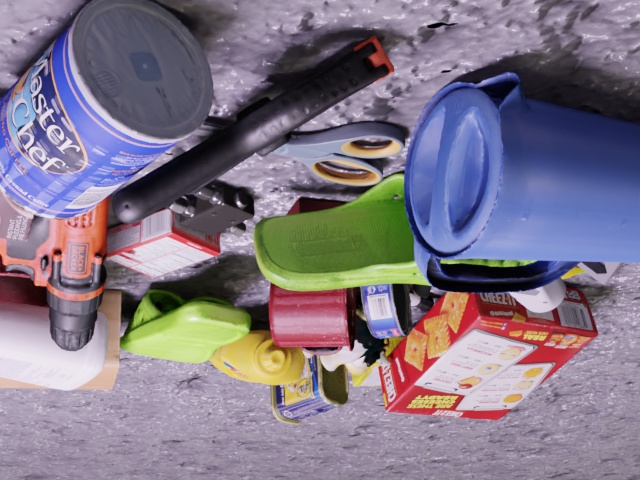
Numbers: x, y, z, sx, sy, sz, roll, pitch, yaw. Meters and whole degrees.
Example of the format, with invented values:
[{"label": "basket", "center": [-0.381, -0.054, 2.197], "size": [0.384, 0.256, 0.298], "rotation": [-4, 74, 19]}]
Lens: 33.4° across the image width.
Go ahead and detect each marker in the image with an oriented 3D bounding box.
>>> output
[{"label": "marker", "center": [0.086, 0.058, 1.178], "size": [0.020, 0.020, 0.120], "rotation": [-22, 150, 36]}]

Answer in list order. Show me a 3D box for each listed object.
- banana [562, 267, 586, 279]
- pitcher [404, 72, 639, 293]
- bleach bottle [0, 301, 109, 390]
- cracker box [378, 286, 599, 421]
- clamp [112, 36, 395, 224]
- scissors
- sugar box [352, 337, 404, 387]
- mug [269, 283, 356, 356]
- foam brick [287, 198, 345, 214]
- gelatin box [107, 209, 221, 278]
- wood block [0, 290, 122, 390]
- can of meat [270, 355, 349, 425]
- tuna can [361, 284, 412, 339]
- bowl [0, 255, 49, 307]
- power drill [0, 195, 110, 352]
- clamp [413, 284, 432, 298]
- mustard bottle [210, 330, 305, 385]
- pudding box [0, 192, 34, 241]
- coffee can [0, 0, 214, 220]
[{"label": "banana", "center": [0.226, -0.001, 1.048], "size": [0.070, 0.037, 0.197], "rotation": [-28, 153, 9]}, {"label": "pitcher", "center": [0.194, -0.034, 0.846], "size": [0.242, 0.145, 0.149], "rotation": [5, 167, -26]}, {"label": "bleach bottle", "center": [-0.333, 0.085, 0.998], "size": [0.250, 0.068, 0.103], "rotation": [16, 149, -33]}, {"label": "cracker box", "center": [0.188, 0.127, 1.237], "size": [0.164, 0.072, 0.214], "rotation": [9, 141, -25]}, {"label": "clamp", "center": [-0.044, -0.079, 0.770], "size": [0.210, 0.036, 0.164], "rotation": [-31, -174, 6]}, {"label": "scissors", "center": [-0.015, -0.083, 0.850], "size": [0.201, 0.016, 0.096], "rotation": [17, 148, -39]}, {"label": "sugar box", "center": [0.136, 0.156, 1.377], "size": [0.176, 0.048, 0.093], "rotation": [-1, 156, -14]}, {"label": "mug", "center": [-0.006, 0.079, 1.119], "size": [0.081, 0.093, 0.117], "rotation": [-2, 135, 8]}, {"label": "foam brick", "center": [-0.007, 0.001, 0.998], "size": [0.051, 0.053, 0.078], "rotation": [5, 156, -18]}, {"label": "gelatin box", "center": [-0.150, 0.003, 1.012], "size": [0.089, 0.030, 0.073], "rotation": [-18, 154, 30]}, {"label": "wood block", "center": [-0.323, 0.106, 1.151], "size": [0.206, 0.090, 0.091], "rotation": [4, 154, -14]}, {"label": "can of meat", "center": [-0.013, 0.167, 1.314], "size": [0.084, 0.102, 0.057], "rotation": [-25, 147, 37]}, {"label": "tuna can", "center": [0.068, 0.058, 1.095], "size": [0.034, 0.086, 0.086], "rotation": [-9, 156, 15]}, {"label": "bowl", "center": [-0.306, 0.039, 1.041], "size": [0.162, 0.055, 0.162], "rotation": [-2, 156, -1]}, {"label": "power drill", "center": [-0.278, 0.018, 0.920], "size": [0.187, 0.057, 0.184], "rotation": [4, 123, -14]}, {"label": "clamp", "center": [0.114, 0.018, 1.069], "size": [0.120, 0.039, 0.171], "rotation": [-26, 145, 31]}, {"label": "mustard bottle", "center": [-0.068, 0.133, 1.212], "size": [0.096, 0.058, 0.192], "rotation": [20, 169, -11]}, {"label": "pudding box", "center": [-0.258, -0.054, 0.807], "size": [0.089, 0.039, 0.114], "rotation": [7, 127, -23]}, {"label": "coffee can", "center": [-0.152, -0.086, 0.719], "size": [0.102, 0.103, 0.141], "rotation": [15, 150, -36]}]
